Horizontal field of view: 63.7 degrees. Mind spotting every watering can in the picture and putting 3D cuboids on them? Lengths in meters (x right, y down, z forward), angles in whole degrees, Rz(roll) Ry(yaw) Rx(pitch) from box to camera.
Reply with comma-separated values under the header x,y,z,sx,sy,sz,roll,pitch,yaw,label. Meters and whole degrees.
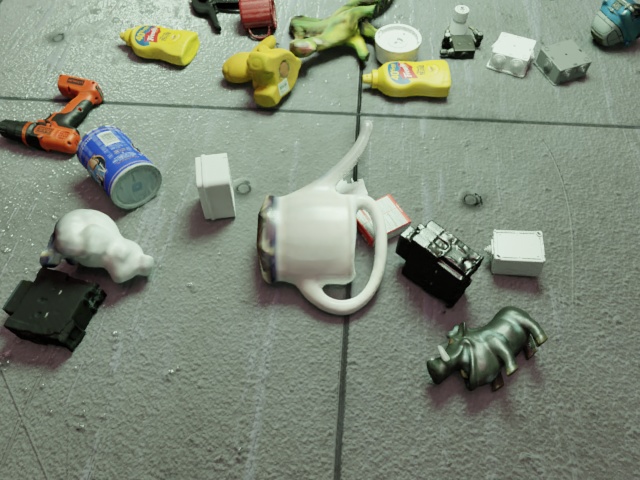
x,y,z,sx,sy,sz,roll,pitch,yaw,label
0.003,-0.045,0.899,0.224,0.103,0.352,0,75,-1,watering can

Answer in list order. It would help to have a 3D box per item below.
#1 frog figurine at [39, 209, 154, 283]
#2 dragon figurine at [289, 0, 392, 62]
x,y,z,sx,sy,sz,roll,pitch,yaw,label
-0.363,0.009,0.875,0.159,0.135,0.124,4,73,5,frog figurine
0.040,-0.548,1.274,0.243,0.119,0.420,9,45,16,dragon figurine
